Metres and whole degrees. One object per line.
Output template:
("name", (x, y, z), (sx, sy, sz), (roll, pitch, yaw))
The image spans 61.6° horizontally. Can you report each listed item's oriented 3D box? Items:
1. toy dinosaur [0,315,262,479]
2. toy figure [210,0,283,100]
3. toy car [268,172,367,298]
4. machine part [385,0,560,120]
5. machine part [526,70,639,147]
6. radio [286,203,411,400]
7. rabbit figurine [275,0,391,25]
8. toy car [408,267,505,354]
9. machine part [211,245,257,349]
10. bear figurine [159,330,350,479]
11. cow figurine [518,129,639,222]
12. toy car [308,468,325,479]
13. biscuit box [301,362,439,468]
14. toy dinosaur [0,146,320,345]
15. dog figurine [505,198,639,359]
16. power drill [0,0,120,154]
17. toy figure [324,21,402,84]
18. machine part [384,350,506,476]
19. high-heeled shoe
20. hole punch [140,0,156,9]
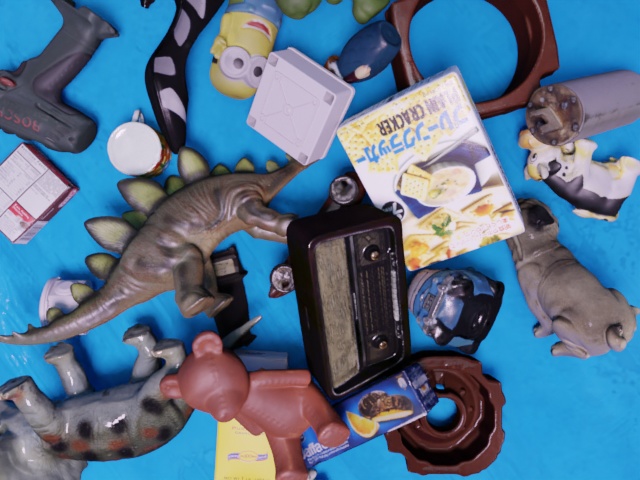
("toy dinosaur", (-0.259, 0.222, 0.701), (0.405, 0.131, 0.192), (-10, 111, -1))
("toy figure", (-0.092, -0.276, 0.715), (0.082, 0.089, 0.180), (12, 84, -6))
("toy car", (-0.001, -0.002, 0.719), (0.053, 0.089, 0.202), (33, 90, 2))
("machine part", (0.197, -0.259, 0.717), (0.201, 0.087, 0.201), (-14, 93, 0))
("machine part", (0.345, -0.172, 0.689), (0.243, 0.079, 0.079), (-20, 92, -32))
("radio", (0.041, 0.074, 0.678), (0.131, 0.073, 0.229), (-18, 117, -21))
("rabbit figurine", (0.007, -0.348, 0.671), (0.170, 0.121, 0.159), (-35, 92, -24))
("toy car", (0.168, 0.084, 0.715), (0.103, 0.161, 0.109), (28, 100, 43))
("machine part", (-0.132, 0.084, 0.747), (0.084, 0.039, 0.138), (-18, 90, -8))
("bear figurine", (-0.080, 0.195, 0.636), (0.195, 0.132, 0.120), (32, 107, -38))
("cow figurine", (0.342, -0.090, 0.736), (0.167, 0.068, 0.098), (19, 98, 0))
("toy car", (-0.078, 0.387, 0.748), (0.202, 0.056, 0.073), (-26, 86, -1))
("biscuit box", (0.051, 0.232, 0.705), (0.203, 0.063, 0.059), (-34, 75, 22))
("toy dinosaur", (-0.187, 0.009, 0.691), (0.471, 0.105, 0.199), (-41, 76, -17))
("dog figurine", (0.309, 0.040, 0.690), (0.121, 0.172, 0.190), (-30, 99, -11))
("power drill", (-0.384, -0.237, 0.712), (0.232, 0.086, 0.207), (32, 87, -3))
("toy figure", (0.037, -0.223, 0.705), (0.057, 0.154, 0.064), (49, 46, -13))
("machine part", (0.168, 0.237, 0.747), (0.179, 0.056, 0.179), (0, 91, 0))
("high-heeled shoe", (-0.164, -0.246, 0.723), (0.145, 0.086, 0.248), (-13, 98, -20))
("hole punch", (-0.249, -0.400, 0.706), (0.116, 0.092, 0.142), (23, 88, -5))
